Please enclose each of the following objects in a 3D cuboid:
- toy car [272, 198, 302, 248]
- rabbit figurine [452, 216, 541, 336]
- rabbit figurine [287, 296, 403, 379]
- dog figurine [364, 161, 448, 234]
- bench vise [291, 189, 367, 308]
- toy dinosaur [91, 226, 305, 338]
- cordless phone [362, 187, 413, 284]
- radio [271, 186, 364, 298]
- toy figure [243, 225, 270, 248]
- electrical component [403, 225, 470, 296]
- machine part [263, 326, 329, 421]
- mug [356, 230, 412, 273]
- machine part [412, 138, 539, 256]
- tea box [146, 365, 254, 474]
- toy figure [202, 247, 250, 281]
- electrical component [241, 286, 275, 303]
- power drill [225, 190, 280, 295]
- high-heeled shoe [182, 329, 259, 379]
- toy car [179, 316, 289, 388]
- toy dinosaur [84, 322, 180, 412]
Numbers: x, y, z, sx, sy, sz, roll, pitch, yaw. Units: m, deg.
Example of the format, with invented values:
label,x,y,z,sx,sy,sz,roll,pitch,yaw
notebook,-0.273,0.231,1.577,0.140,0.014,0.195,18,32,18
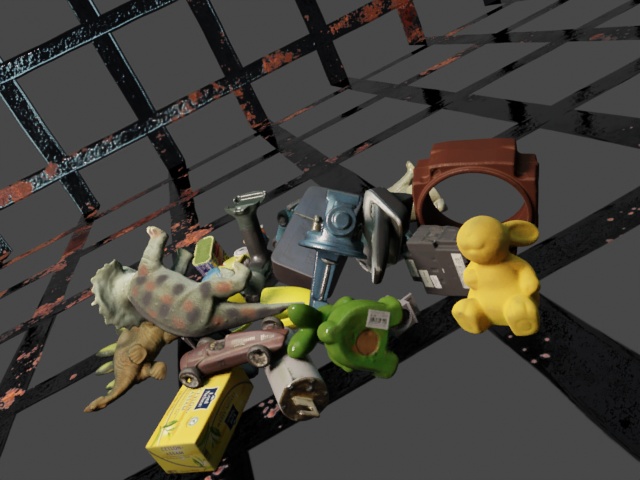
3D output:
label,x,y,z,sx,sy,sz,roll,pitch,yaw
toy car,-0.042,-0.015,1.247,0.109,0.161,0.103,-21,55,-41
rabbit figurine,0.260,0.033,0.780,0.122,0.173,0.162,-3,37,50
rabbit figurine,0.026,0.146,0.831,0.159,0.121,0.170,0,-2,-21
dog figurine,0.166,-0.059,1.173,0.190,0.121,0.172,-39,20,7
bench vise,0.015,0.026,0.957,0.129,0.240,0.224,13,-3,-13
toy dinosaur,-0.246,0.107,0.959,0.405,0.131,0.192,20,72,23
cordless phone,0.110,0.015,0.934,0.089,0.146,0.184,6,53,6
radio,-0.002,-0.003,1.110,0.131,0.073,0.229,16,54,14
toy figure,-0.174,-0.007,1.429,0.057,0.064,0.155,-63,18,9
electrical component,0.206,0.034,0.900,0.134,0.114,0.058,3,35,45
machine part,-0.046,0.206,0.852,0.079,0.079,0.243,-30,24,-8
mug,0.131,0.020,1.062,0.107,0.080,0.110,-43,37,-12
machine part,0.264,-0.065,0.912,0.202,0.200,0.087,-1,39,20
tea box,-0.186,0.278,0.855,0.098,0.068,0.170,-16,25,23
toy figure,-0.207,0.089,1.244,0.180,0.089,0.082,-40,27,-9
electrical component,-0.140,0.117,1.153,0.094,0.021,0.063,-6,14,-8
power drill,-0.131,0.004,1.143,0.086,0.207,0.232,-4,19,11
high-heeled shoe,-0.205,0.173,0.991,0.086,0.145,0.249,-42,27,-29
toy car,-0.142,0.175,0.860,0.202,0.053,0.089,-22,19,25
toy dinosaur,-0.362,0.192,1.143,0.199,0.105,0.471,-24,20,27
